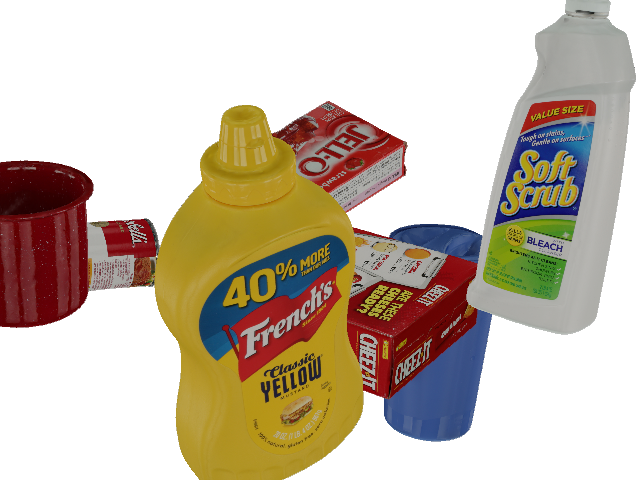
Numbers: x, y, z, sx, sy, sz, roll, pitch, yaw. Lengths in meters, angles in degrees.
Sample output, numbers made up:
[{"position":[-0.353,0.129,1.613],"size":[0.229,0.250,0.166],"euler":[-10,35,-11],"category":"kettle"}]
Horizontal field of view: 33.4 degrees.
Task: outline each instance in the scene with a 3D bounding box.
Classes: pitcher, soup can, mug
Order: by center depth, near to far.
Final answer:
[{"position":[-0.201,0.006,0.679],"size":[0.117,0.081,0.093],"euler":[-15,31,-33],"category":"mug"},{"position":[-0.215,0.015,1.032],"size":[0.102,0.068,0.069],"euler":[-4,2,-28],"category":"soup can"},{"position":[0.128,0.110,1.257],"size":[0.149,0.243,0.145],"euler":[7,18,9],"category":"pitcher"}]

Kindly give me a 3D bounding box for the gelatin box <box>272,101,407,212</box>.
[{"position":[0.001,-0.051,0.700],"size":[0.089,0.030,0.073],"euler":[-34,50,-30],"category":"gelatin box"}]

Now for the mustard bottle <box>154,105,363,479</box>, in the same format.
[{"position":[-0.028,0.026,0.496],"size":[0.096,0.192,0.058],"euler":[-21,39,-24],"category":"mustard bottle"}]

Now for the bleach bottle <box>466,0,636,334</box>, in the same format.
[{"position":[0.175,-0.062,0.798],"size":[0.103,0.251,0.067],"euler":[18,23,35],"category":"bleach bottle"}]

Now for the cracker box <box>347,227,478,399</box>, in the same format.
[{"position":[0.016,0.053,0.980],"size":[0.214,0.072,0.163],"euler":[17,30,31],"category":"cracker box"}]
